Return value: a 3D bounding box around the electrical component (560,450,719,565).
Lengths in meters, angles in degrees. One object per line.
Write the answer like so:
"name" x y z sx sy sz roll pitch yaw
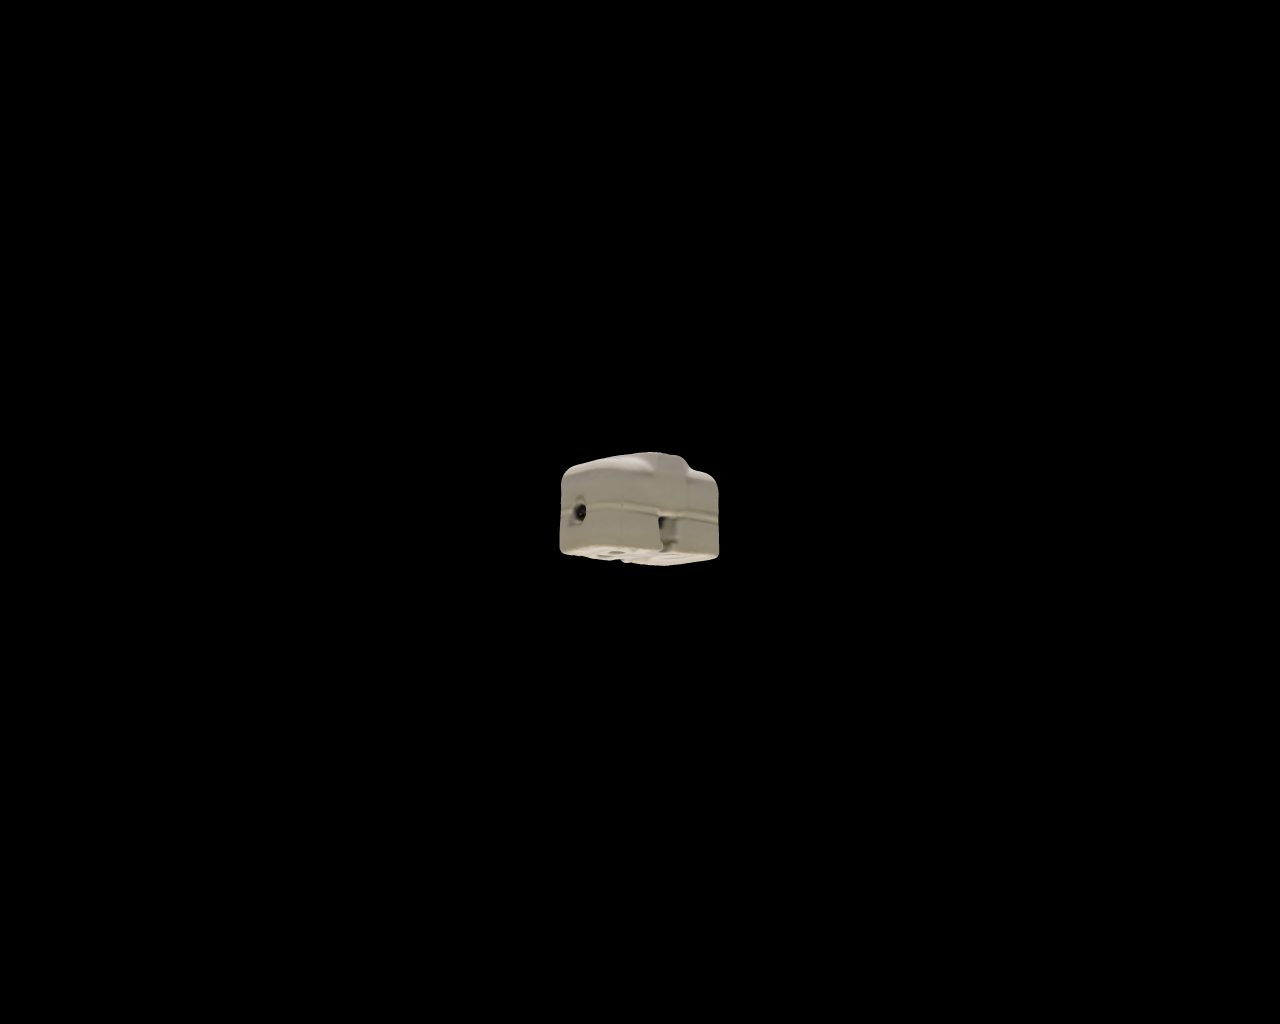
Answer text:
"electrical component" 0.001 -0.003 0.650 0.095 0.059 0.053 8 -13 -39
